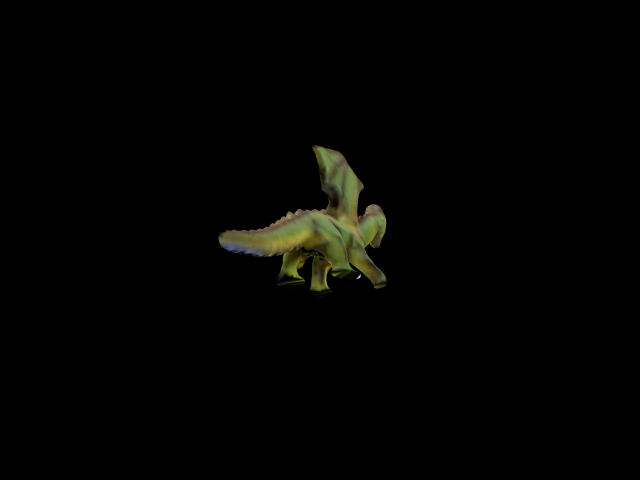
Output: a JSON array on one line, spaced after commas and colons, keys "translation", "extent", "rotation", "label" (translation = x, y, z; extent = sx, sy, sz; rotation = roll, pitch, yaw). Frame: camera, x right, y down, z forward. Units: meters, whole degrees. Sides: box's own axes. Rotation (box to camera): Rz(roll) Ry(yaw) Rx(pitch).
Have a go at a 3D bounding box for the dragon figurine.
[{"translation": [0.003, -0.043, 0.850], "extent": [0.121, 0.247, 0.406], "rotation": [-16, -28, 33], "label": "dragon figurine"}]
